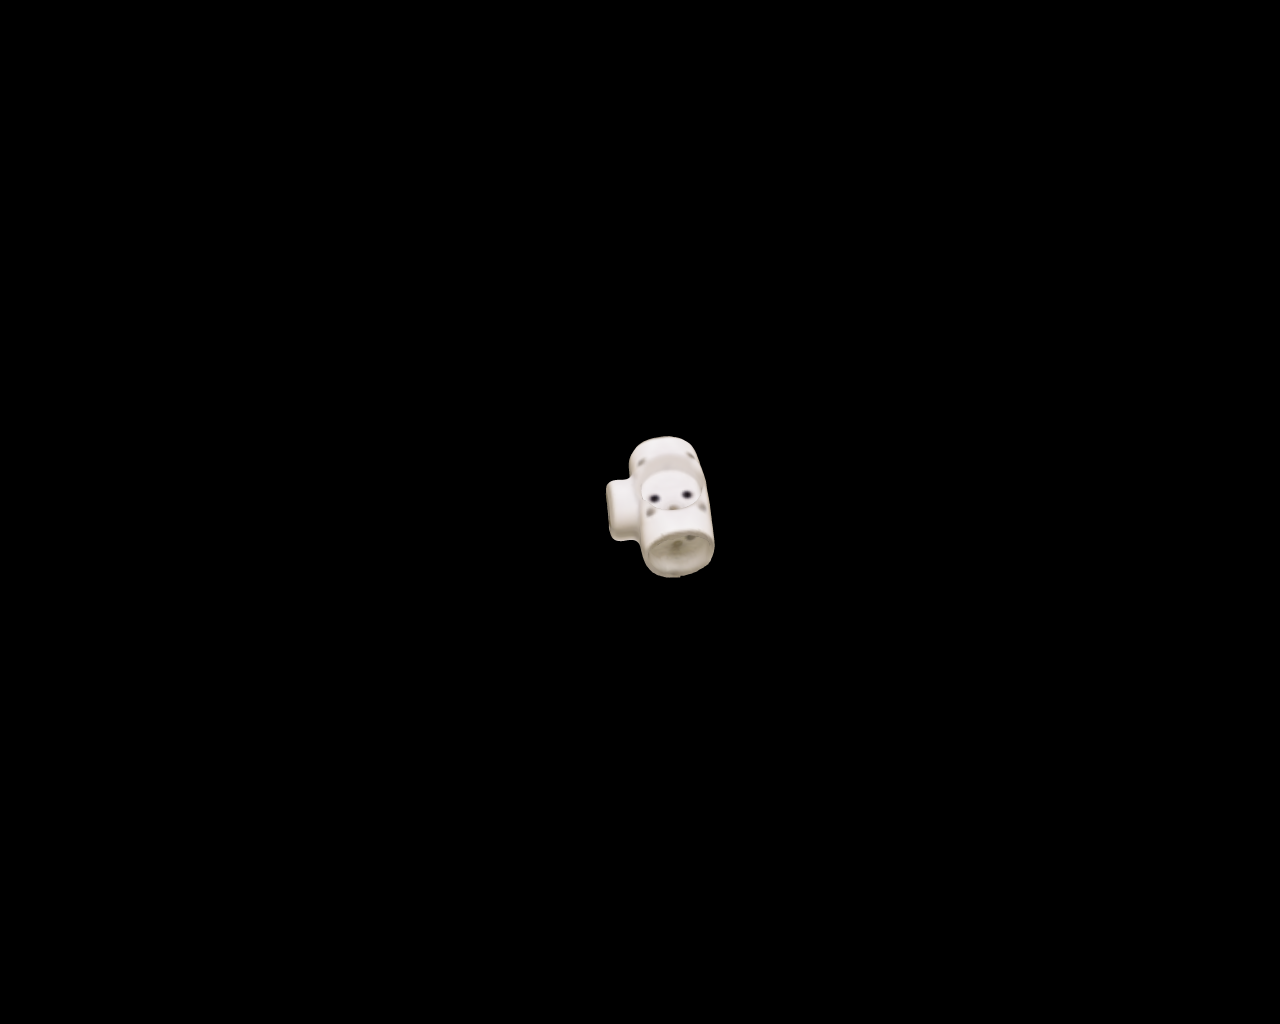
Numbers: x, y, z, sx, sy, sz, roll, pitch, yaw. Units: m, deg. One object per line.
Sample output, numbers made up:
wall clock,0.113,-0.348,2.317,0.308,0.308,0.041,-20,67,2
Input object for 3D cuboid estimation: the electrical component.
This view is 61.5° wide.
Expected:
electrical component,0.001,-0.003,0.650,0.079,0.077,0.044,-5,-39,-4
